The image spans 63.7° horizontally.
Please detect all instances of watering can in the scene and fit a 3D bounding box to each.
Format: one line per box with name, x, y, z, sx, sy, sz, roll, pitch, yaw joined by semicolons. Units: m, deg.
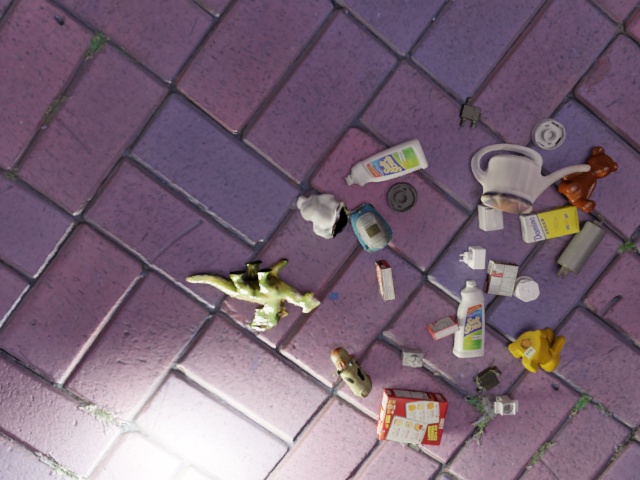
watering can;0.637;-0.183;1.588;0.348;0.102;0.227;14;75;14

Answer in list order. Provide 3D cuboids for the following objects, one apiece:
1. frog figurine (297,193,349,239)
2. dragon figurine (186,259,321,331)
frog figurine;0.005;-0.081;1.617;0.160;0.124;0.135;18;111;29
dragon figurine;-0.202;0.189;1.640;0.410;0.124;0.239;-7;109;6
